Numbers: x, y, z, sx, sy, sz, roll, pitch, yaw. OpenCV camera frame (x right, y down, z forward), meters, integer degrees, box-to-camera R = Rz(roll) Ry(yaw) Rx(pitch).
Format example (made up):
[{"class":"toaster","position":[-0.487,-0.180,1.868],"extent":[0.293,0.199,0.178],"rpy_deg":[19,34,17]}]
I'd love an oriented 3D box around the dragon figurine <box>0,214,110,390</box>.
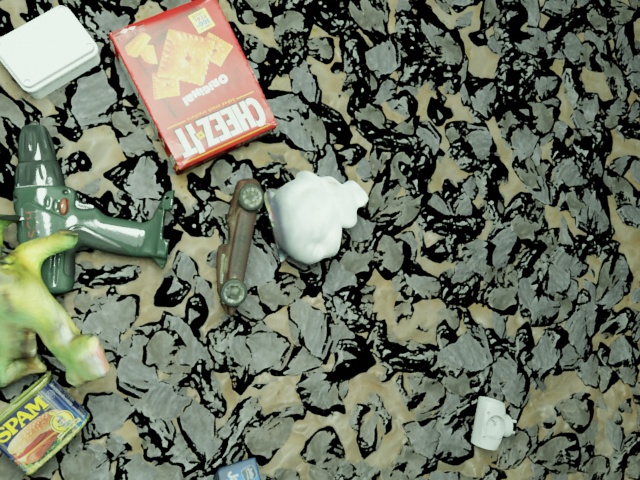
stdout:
[{"class":"dragon figurine","position":[-0.432,0.083,0.632],"extent":[0.411,0.123,0.240],"rpy_deg":[11,104,12]}]

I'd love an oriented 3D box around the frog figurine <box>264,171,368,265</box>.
[{"class":"frog figurine","position":[0.002,-0.039,0.784],"extent":[0.160,0.121,0.139],"rpy_deg":[-15,74,-5]}]
